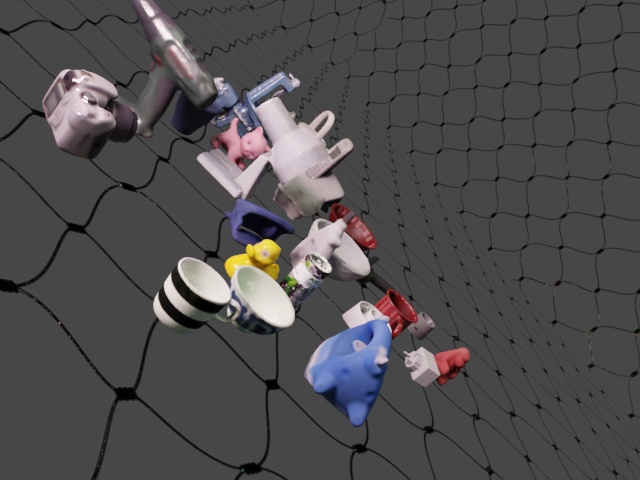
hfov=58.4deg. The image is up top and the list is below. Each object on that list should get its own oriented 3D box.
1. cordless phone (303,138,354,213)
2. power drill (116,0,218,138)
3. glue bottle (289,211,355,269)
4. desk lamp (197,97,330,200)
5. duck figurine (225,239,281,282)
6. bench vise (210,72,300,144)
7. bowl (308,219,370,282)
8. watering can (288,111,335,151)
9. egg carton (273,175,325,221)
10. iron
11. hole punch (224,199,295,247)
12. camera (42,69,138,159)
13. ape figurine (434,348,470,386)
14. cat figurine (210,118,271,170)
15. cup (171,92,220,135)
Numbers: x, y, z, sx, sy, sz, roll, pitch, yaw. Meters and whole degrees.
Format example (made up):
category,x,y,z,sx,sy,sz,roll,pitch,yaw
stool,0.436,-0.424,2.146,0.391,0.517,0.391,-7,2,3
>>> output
category,x,y,z,sx,sy,sz,roll,pitch,yaw
cordless phone,0.031,-0.179,1.537,0.094,0.185,0.147,22,30,-47
power drill,-0.315,-0.312,1.092,0.230,0.208,0.076,43,20,-4
glue bottle,0.011,0.004,1.159,0.037,0.173,0.078,27,26,-40
desk lamp,-0.114,-0.182,1.220,0.203,0.213,0.118,44,20,-2
duck figurine,-0.103,0.037,1.002,0.105,0.086,0.077,21,31,-48
bench vise,-0.165,-0.348,1.437,0.208,0.219,0.121,22,30,-47
bowl,0.028,0.036,1.275,0.168,0.074,0.167,38,21,-17
watering can,-0.036,-0.287,1.605,0.174,0.193,0.100,22,30,-47
egg carton,-0.050,-0.102,1.401,0.107,0.069,0.150,45,20,1
iron,0.072,0.188,0.966,0.119,0.141,0.258,43,20,-6
hole punch,-0.117,-0.037,1.113,0.109,0.091,0.101,30,25,-36
camera,-0.365,-0.208,0.949,0.137,0.100,0.143,19,32,-51
ape figurine,0.301,0.280,1.304,0.078,0.092,0.076,32,23,-31
cat figurine,-0.174,-0.226,1.330,0.127,0.117,0.067,50,20,13
cup,-0.281,-0.284,1.269,0.092,0.095,0.118,41,20,-10
